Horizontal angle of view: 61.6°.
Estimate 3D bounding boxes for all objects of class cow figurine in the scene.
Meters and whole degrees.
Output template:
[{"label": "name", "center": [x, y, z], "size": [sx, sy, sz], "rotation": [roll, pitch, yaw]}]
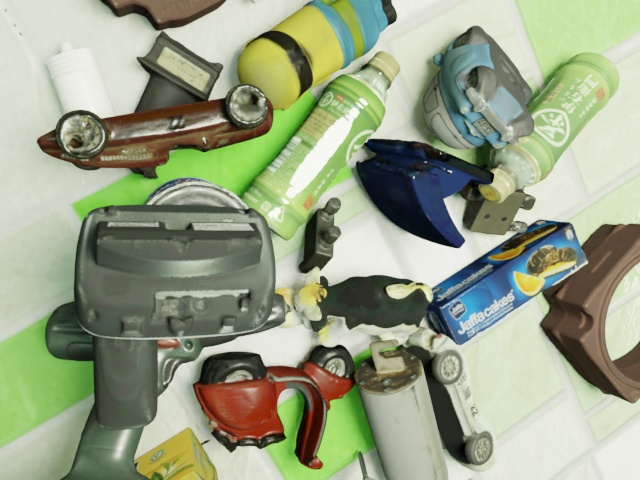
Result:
[{"label": "cow figurine", "center": [0.032, 0.070, 0.578], "size": [0.167, 0.098, 0.068], "rotation": [5, 62, -18]}]

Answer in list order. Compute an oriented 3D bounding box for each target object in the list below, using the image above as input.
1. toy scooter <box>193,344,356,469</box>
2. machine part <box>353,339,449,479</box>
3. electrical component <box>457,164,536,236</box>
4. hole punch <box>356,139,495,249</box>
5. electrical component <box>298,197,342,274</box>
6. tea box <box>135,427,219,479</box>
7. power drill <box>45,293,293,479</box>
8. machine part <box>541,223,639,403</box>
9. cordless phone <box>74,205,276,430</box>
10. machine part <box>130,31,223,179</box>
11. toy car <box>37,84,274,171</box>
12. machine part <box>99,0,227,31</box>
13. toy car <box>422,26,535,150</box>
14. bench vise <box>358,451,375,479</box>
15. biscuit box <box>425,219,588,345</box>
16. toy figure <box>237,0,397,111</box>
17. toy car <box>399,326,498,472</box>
[{"label": "toy scooter", "center": [-0.045, 0.187, 0.586], "size": [0.184, 0.075, 0.135], "rotation": [0, 88, -20]}, {"label": "machine part", "center": [0.096, 0.216, 0.620], "size": [0.079, 0.079, 0.243], "rotation": [-23, 114, -12]}, {"label": "electrical component", "center": [0.213, -0.049, 0.652], "size": [0.102, 0.045, 0.078], "rotation": [2, 125, -14]}, {"label": "hole punch", "center": [0.103, -0.053, 0.576], "size": [0.115, 0.142, 0.092], "rotation": [20, 96, -30]}, {"label": "electrical component", "center": [-0.001, -0.002, 0.583], "size": [0.021, 0.094, 0.063], "rotation": [13, 56, -17]}, {"label": "tea box", "center": [-0.189, 0.281, 0.548], "size": [0.170, 0.098, 0.068], "rotation": [-31, 106, -12]}, {"label": "power drill", "center": [-0.148, 0.136, 0.498], "size": [0.232, 0.086, 0.207], "rotation": [4, 66, 0]}, {"label": "machine part", "center": [0.412, 0.094, 0.707], "size": [0.201, 0.087, 0.201], "rotation": [-46, 108, -7]}, {"label": "cordless phone", "center": [-0.109, 0.067, 0.414], "size": [0.147, 0.089, 0.184], "rotation": [0, 109, -17]}, {"label": "machine part", "center": [-0.157, -0.129, 0.535], "size": [0.084, 0.039, 0.139], "rotation": [25, 88, -26]}, {"label": "toy car", "center": [-0.138, -0.094, 0.478], "size": [0.202, 0.089, 0.053], "rotation": [-16, 98, -20]}, {"label": "machine part", "center": [-0.151, -0.290, 0.505], "size": [0.179, 0.056, 0.179], "rotation": [-3, 98, -17]}, {"label": "toy car", "center": [0.165, -0.150, 0.588], "size": [0.109, 0.162, 0.103], "rotation": [38, 131, -22]}, {"label": "bench vise", "center": [0.037, 0.382, 0.617], "size": [0.223, 0.129, 0.240], "rotation": [17, 99, -17]}, {"label": "biscuit box", "center": [0.222, 0.049, 0.656], "size": [0.203, 0.063, 0.059], "rotation": [-31, 104, -11]}, {"label": "toy figure", "center": [-0.004, -0.201, 0.542], "size": [0.180, 0.089, 0.082], "rotation": [-33, 97, -7]}, {"label": "toy car", "center": [0.155, 0.190, 0.647], "size": [0.056, 0.074, 0.201], "rotation": [-31, 106, -29]}]
